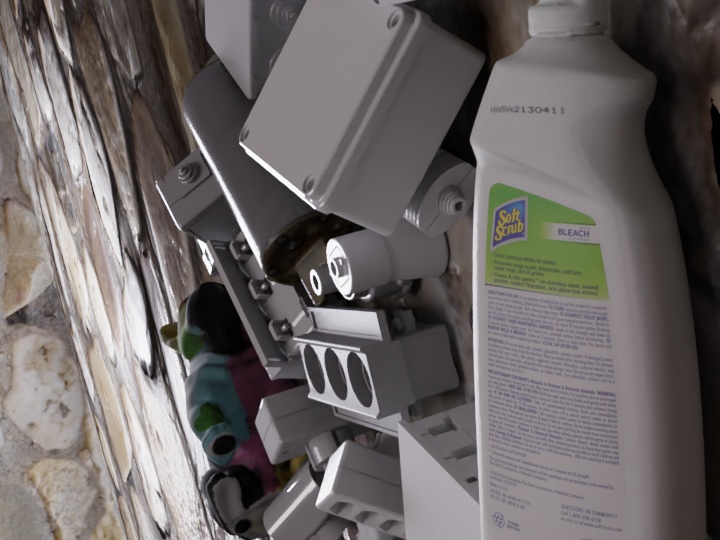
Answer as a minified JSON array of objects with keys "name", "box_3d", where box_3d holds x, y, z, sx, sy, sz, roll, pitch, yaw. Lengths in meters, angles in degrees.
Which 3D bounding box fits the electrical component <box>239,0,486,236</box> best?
[{"name":"electrical component","box_3d":[-0.003,-0.089,0.572,0.108,0.056,0.109,-62,35,9]}]

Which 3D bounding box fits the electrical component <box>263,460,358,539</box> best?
[{"name":"electrical component","box_3d":[-0.031,0.207,0.911,0.079,0.043,0.077,39,120,0]}]

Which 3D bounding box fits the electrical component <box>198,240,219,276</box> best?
[{"name":"electrical component","box_3d":[-0.118,-0.035,0.954,0.057,0.058,0.078,63,156,19]}]

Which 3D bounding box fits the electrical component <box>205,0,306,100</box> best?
[{"name":"electrical component","box_3d":[-0.071,-0.181,0.748,0.099,0.048,0.099,55,152,40]}]

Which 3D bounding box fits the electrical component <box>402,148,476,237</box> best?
[{"name":"electrical component","box_3d":[0.034,-0.048,0.591,0.081,0.043,0.043,41,141,55]}]

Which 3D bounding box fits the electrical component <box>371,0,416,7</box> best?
[{"name":"electrical component","box_3d":[0.046,-0.160,0.466,0.113,0.057,0.078,19,122,65]}]

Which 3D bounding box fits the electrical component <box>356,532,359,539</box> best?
[{"name":"electrical component","box_3d":[0.015,0.231,0.831,0.043,0.043,0.062,129,124,-64]}]

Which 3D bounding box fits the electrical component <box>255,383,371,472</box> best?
[{"name":"electrical component","box_3d":[-0.024,0.124,0.798,0.075,0.083,0.047,65,157,23]}]

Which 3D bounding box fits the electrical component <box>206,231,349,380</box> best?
[{"name":"electrical component","box_3d":[-0.058,0.018,0.825,0.063,0.079,0.121,-50,53,30]}]

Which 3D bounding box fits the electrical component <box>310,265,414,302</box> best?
[{"name":"electrical component","box_3d":[0.000,0.000,0.682,0.048,0.062,0.048,49,147,48]}]

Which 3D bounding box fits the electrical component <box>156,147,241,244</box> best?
[{"name":"electrical component","box_3d":[-0.112,-0.056,0.861,0.061,0.062,0.096,59,-167,30]}]

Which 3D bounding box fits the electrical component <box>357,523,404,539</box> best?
[{"name":"electrical component","box_3d":[0.023,0.197,0.782,0.076,0.047,0.083,-1,104,68]}]

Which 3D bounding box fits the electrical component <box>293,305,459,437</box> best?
[{"name":"electrical component","box_3d":[0.010,0.059,0.698,0.121,0.063,0.078,-1,104,68]}]

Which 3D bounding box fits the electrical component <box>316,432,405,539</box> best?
[{"name":"electrical component","box_3d":[0.024,0.131,0.711,0.047,0.083,0.075,122,167,-62]}]

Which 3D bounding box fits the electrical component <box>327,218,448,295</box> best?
[{"name":"electrical component","box_3d":[0.014,-0.009,0.638,0.044,0.065,0.044,49,148,47]}]

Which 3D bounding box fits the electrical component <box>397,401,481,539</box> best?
[{"name":"electrical component","box_3d":[0.093,0.159,0.567,0.186,0.060,0.105,39,140,56]}]
